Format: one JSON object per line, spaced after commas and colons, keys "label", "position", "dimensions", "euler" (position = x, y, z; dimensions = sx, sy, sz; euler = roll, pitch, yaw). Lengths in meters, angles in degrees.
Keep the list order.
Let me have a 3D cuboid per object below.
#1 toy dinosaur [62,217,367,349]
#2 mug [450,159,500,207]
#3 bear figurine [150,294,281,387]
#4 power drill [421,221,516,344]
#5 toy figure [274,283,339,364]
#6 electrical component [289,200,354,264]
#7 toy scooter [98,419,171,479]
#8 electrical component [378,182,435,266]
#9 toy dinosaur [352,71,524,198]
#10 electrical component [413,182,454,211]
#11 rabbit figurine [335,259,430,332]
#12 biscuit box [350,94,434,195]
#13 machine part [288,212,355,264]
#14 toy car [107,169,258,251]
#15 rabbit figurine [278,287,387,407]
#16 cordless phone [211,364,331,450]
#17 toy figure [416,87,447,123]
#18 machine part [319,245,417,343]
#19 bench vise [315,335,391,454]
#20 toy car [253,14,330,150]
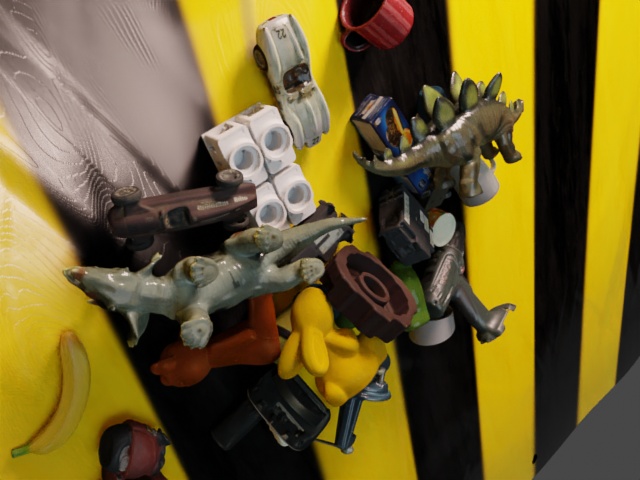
{"label": "toy dinosaur", "position": [-0.134, 0.047, 0.763], "dimensions": [0.405, 0.192, 0.131], "euler": [-18, 102, -33]}
{"label": "mug", "position": [0.314, -0.140, 1.095], "dimensions": [0.109, 0.081, 0.107], "euler": [-47, 119, -8]}
{"label": "bear figurine", "position": [-0.162, 0.155, 0.843], "dimensions": [0.196, 0.132, 0.120], "euler": [-9, 152, -4]}
{"label": "power drill", "position": [0.308, 0.095, 1.112], "dimensions": [0.207, 0.086, 0.232], "euler": [46, 56, -12]}
{"label": "toy figure", "position": [-0.026, 0.139, 0.938], "dimensions": [0.180, 0.089, 0.082], "euler": [-39, 122, -16]}
{"label": "electrical component", "position": [-0.008, 0.001, 0.880], "dimensions": [0.119, 0.048, 0.074], "euler": [-48, 122, -12]}
{"label": "toy scooter", "position": [-0.284, 0.361, 0.840], "dimensions": [0.135, 0.075, 0.183], "euler": [12, 103, -39]}
{"label": "electrical component", "position": [0.163, -0.021, 1.002], "dimensions": [0.134, 0.058, 0.115], "euler": [45, 38, -34]}
{"label": "toy dinosaur", "position": [0.233, -0.179, 0.932], "dimensions": [0.471, 0.105, 0.198], "euler": [-34, 120, -33]}
{"label": "electrical component", "position": [0.224, -0.103, 1.067], "dimensions": [0.102, 0.045, 0.078], "euler": [-25, 150, -25]}
{"label": "rabbit figurine", "position": [0.105, 0.110, 1.015], "dimensions": [0.170, 0.121, 0.158], "euler": [-17, 115, -15]}
{"label": "biscuit box", "position": [0.137, -0.166, 0.960], "dimensions": [0.063, 0.059, 0.202], "euler": [-52, 131, -9]}
{"label": "machine part", "position": [-0.002, -0.003, 0.936], "dimensions": [0.139, 0.039, 0.084], "euler": [-21, 111, -27]}
{"label": "toy car", "position": [-0.184, -0.039, 0.735], "dimensions": [0.202, 0.053, 0.089], "euler": [-10, 124, -13]}
{"label": "rabbit figurine", "position": [0.001, 0.163, 0.843], "dimensions": [0.162, 0.122, 0.173], "euler": [-36, 105, -48]}
{"label": "cordless phone", "position": [-0.088, 0.318, 0.931], "dimensions": [0.184, 0.146, 0.088], "euler": [-43, 171, -3]}
{"label": "toy figure", "position": [0.219, -0.208, 1.008], "dimensions": [0.058, 0.064, 0.154], "euler": [-65, 147, -47]}
{"label": "machine part", "position": [0.079, 0.086, 0.879], "dimensions": [0.179, 0.179, 0.056], "euler": [21, 120, -41]}
{"label": "bench vise", "position": [0.064, 0.298, 1.027], "dimensions": [0.223, 0.129, 0.240], "euler": [5, 98, -71]}
{"label": "toy car", "position": [-0.038, -0.230, 0.804], "dimensions": [0.073, 0.056, 0.201], "euler": [-35, 125, -22]}
